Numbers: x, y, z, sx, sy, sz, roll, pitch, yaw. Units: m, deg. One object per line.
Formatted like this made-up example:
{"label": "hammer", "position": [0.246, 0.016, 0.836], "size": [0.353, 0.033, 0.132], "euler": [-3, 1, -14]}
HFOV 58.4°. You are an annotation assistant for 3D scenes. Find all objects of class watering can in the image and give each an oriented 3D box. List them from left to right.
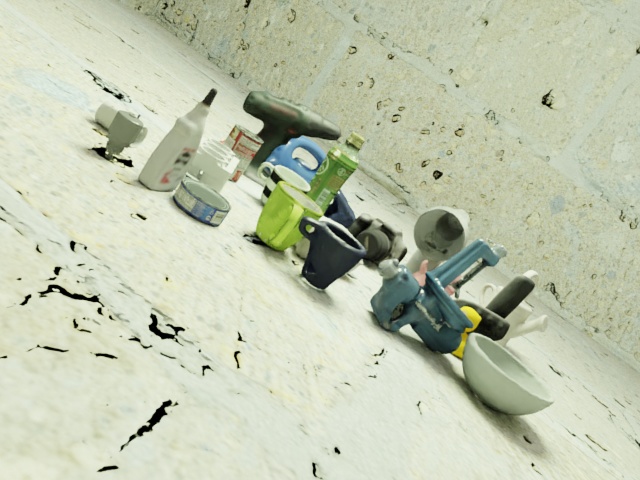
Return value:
{"label": "watering can", "position": [0.462, 0.159, 1.368], "size": [0.172, 0.194, 0.101], "euler": [39, 13, 17]}

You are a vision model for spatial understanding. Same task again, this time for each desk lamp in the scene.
{"label": "desk lamp", "position": [0.269, 0.017, 1.348], "size": [0.117, 0.213, 0.204], "euler": [38, 13, 15]}

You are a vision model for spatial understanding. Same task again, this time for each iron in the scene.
{"label": "iron", "position": [-0.040, -0.193, 1.479], "size": [0.259, 0.141, 0.118], "euler": [24, 17, -40]}

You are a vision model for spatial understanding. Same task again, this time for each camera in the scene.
{"label": "camera", "position": [0.123, -0.005, 1.306], "size": [0.143, 0.100, 0.137], "euler": [40, 14, 21]}

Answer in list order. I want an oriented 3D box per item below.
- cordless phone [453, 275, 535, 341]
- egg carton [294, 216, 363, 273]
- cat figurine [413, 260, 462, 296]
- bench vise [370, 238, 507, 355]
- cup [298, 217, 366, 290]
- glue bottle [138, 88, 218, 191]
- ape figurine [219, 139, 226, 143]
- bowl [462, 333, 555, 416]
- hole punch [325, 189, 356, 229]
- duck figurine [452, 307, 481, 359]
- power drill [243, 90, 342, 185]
{"label": "cordless phone", "position": [0.355, 0.132, 1.213], "size": [0.148, 0.185, 0.094], "euler": [29, 14, -26]}
{"label": "egg carton", "position": [0.010, 0.004, 1.060], "size": [0.151, 0.069, 0.107], "euler": [24, 17, -39]}
{"label": "cat figurine", "position": [0.265, 0.091, 1.286], "size": [0.128, 0.117, 0.067], "euler": [30, 14, -20]}
{"label": "bench vise", "position": [0.204, 0.077, 0.953], "size": [0.208, 0.219, 0.121], "euler": [25, 16, -39]}
{"label": "cup", "position": [0.002, 0.024, 0.910], "size": [0.118, 0.095, 0.091], "euler": [31, 13, -16]}
{"label": "glue bottle", "position": [-0.201, -0.152, 0.851], "size": [0.037, 0.173, 0.078], "euler": [37, 13, 8]}
{"label": "ape figurine", "position": [-0.185, -0.199, 1.244], "size": [0.078, 0.092, 0.076], "euler": [34, 13, -5]}
{"label": "bowl", "position": [0.294, 0.234, 0.943], "size": [0.168, 0.074, 0.167], "euler": [33, 13, -8]}
{"label": "hole punch", "position": [0.050, -0.079, 1.409], "size": [0.101, 0.091, 0.108], "euler": [31, 13, -16]}
{"label": "duck figurine", "position": [0.270, 0.170, 1.086], "size": [0.104, 0.086, 0.077], "euler": [35, 13, -2]}
{"label": "power drill", "position": [-0.093, -0.227, 1.315], "size": [0.230, 0.208, 0.075], "euler": [30, 14, -20]}
